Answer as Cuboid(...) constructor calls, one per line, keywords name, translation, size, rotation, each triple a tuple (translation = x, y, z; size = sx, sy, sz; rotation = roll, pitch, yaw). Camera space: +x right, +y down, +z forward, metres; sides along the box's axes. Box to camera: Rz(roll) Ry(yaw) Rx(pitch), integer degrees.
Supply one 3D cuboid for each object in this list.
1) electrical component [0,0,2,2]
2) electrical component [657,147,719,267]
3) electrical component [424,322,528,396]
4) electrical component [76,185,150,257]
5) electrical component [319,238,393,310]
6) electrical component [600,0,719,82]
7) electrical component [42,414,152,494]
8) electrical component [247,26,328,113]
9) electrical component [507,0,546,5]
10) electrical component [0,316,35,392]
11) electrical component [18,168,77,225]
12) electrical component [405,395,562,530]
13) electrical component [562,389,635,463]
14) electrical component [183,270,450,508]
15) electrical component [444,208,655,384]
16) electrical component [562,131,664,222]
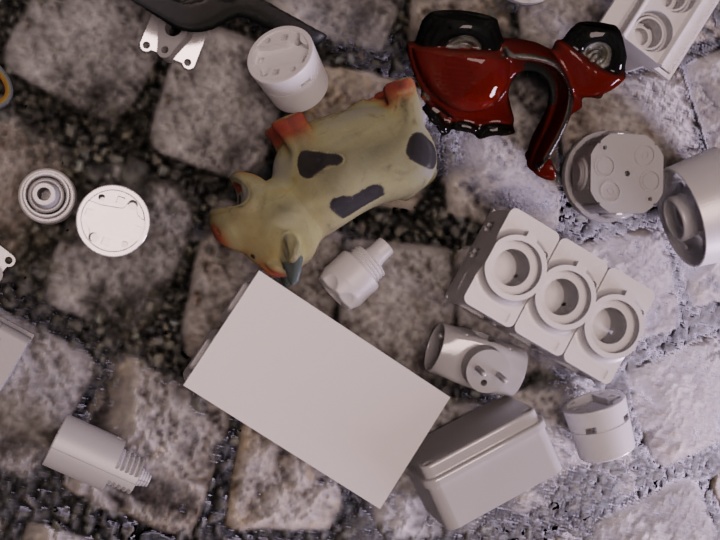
Cuboid(name="electrical component", translation=(-0.292, -0.248, 0.813), size=(0.078, 0.058, 0.057), rotation=(36, 87, -10))
Cuboid(name="electrical component", translation=(0.300, -0.053, 0.930), size=(0.064, 0.099, 0.099), rotation=(-17, 95, -5))
Cuboid(name="electrical component", translation=(0.101, 0.079, 0.895), size=(0.077, 0.079, 0.043), rotation=(18, 96, -12))
Cuboid(name="electrical component", translation=(-0.194, -0.038, 0.844), size=(0.055, 0.047, 0.055), rotation=(0, 91, -12))
Cuboid(name="electrical component", translation=(0.000, 0.000, 0.890), size=(0.062, 0.043, 0.043), rotation=(-43, 99, -10))
Cuboid(name="electrical component", translation=(0.262, -0.234, 0.933), size=(0.079, 0.063, 0.121), rotation=(34, 84, -11))
Cuboid(name="electrical component", translation=(-0.203, 0.150, 0.847), size=(0.081, 0.043, 0.043), rotation=(27, 85, -12))
Cuboid(name="electrical component", translation=(-0.056, -0.159, 0.861), size=(0.055, 0.047, 0.055), rotation=(-8, 62, 15))
Cuboid(name="electrical component", translation=(0.147, -0.269, 0.913), size=(0.080, 0.051, 0.080), rotation=(0, 91, -12))
Cuboid(name="electrical component", translation=(-0.298, 0.076, 0.821), size=(0.056, 0.050, 0.089), rotation=(31, 85, -12))
Cuboid(name="electrical component", translation=(-0.240, -0.057, 0.825), size=(0.043, 0.062, 0.043), rotation=(0, 91, -12))
Cuboid(name="electrical component", translation=(0.099, 0.158, 0.897), size=(0.113, 0.078, 0.057), rotation=(-26, 99, -11))
Cuboid(name="electrical component", translation=(0.209, 0.136, 0.933), size=(0.055, 0.055, 0.047), rotation=(-19, 99, -12))
Cuboid(name="electrical component", translation=(-0.038, 0.095, 0.874), size=(0.186, 0.060, 0.105), rotation=(34, 84, -11))
Cuboid(name="electrical component", translation=(0.163, 0.022, 0.916), size=(0.150, 0.062, 0.089), rotation=(30, 85, -11))
Cuboid(name="electrical component", translation=(0.221, -0.082, 0.933), size=(0.080, 0.051, 0.080), rotation=(0, 91, -13))
